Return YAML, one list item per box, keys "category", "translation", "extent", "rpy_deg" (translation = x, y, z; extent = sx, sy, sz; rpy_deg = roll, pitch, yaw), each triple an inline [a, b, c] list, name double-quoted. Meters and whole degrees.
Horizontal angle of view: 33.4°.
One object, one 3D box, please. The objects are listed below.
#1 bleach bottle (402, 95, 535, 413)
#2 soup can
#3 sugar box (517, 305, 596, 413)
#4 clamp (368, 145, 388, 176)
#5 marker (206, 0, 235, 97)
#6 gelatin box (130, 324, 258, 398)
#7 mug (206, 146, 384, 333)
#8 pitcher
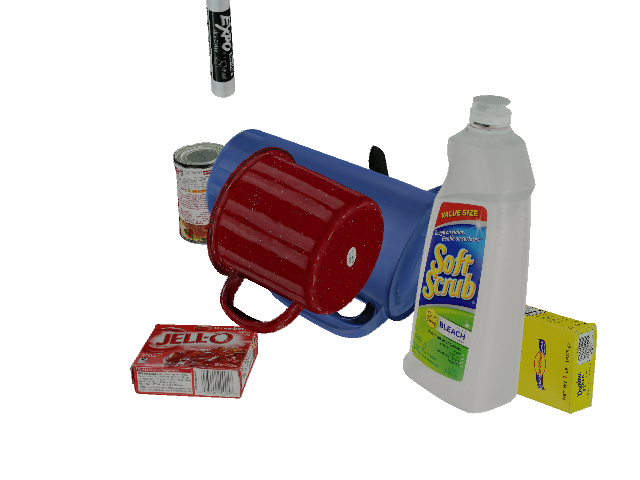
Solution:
- category: "bleach bottle"
  translation: [0.121, 0.007, 0.854]
  extent: [0.067, 0.251, 0.103]
  rpy_deg: [-14, 27, -32]
- category: "soup can"
  translation: [-0.136, -0.056, 1.255]
  extent: [0.068, 0.102, 0.068]
  rpy_deg: [-1, 29, 1]
- category: "sugar box"
  translation: [0.216, 0.118, 1.171]
  extent: [0.048, 0.093, 0.177]
  rpy_deg: [-9, 16, -42]
- category: "clamp"
  translation: [0.055, -0.029, 1.261]
  extent: [0.164, 0.036, 0.210]
  rpy_deg: [-16, 51, -29]
- category: "marker"
  translation: [-0.076, -0.161, 0.804]
  extent: [0.020, 0.020, 0.121]
  rpy_deg: [0, -44, -1]
- category: "gelatin box"
  translation: [-0.100, 0.096, 0.864]
  extent: [0.089, 0.030, 0.073]
  rpy_deg: [2, 22, 8]
- category: "mug"
  translation: [-0.019, 0.007, 0.687]
  extent: [0.082, 0.117, 0.093]
  rpy_deg: [26, -13, 29]
- category: "pitcher"
  translation: [0.001, -0.016, 1.086]
  extent: [0.243, 0.145, 0.149]
  rpy_deg: [25, 27, 24]
